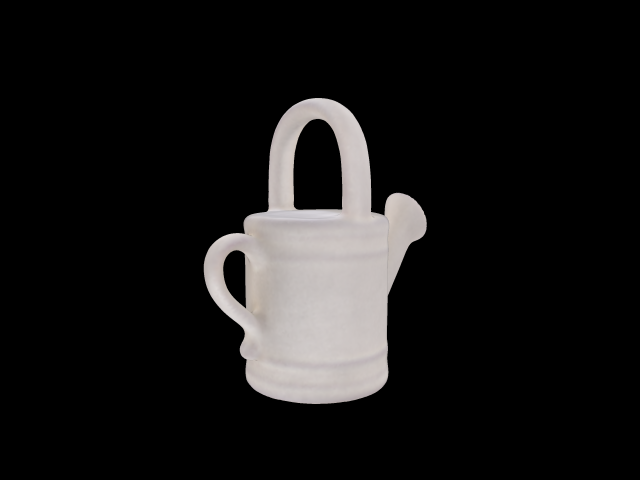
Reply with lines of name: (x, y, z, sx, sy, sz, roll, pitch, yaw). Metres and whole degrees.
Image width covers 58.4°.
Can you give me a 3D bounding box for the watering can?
watering can: (0.002, 0.001, 0.402, 0.100, 0.194, 0.173, 4, 7, 30)
